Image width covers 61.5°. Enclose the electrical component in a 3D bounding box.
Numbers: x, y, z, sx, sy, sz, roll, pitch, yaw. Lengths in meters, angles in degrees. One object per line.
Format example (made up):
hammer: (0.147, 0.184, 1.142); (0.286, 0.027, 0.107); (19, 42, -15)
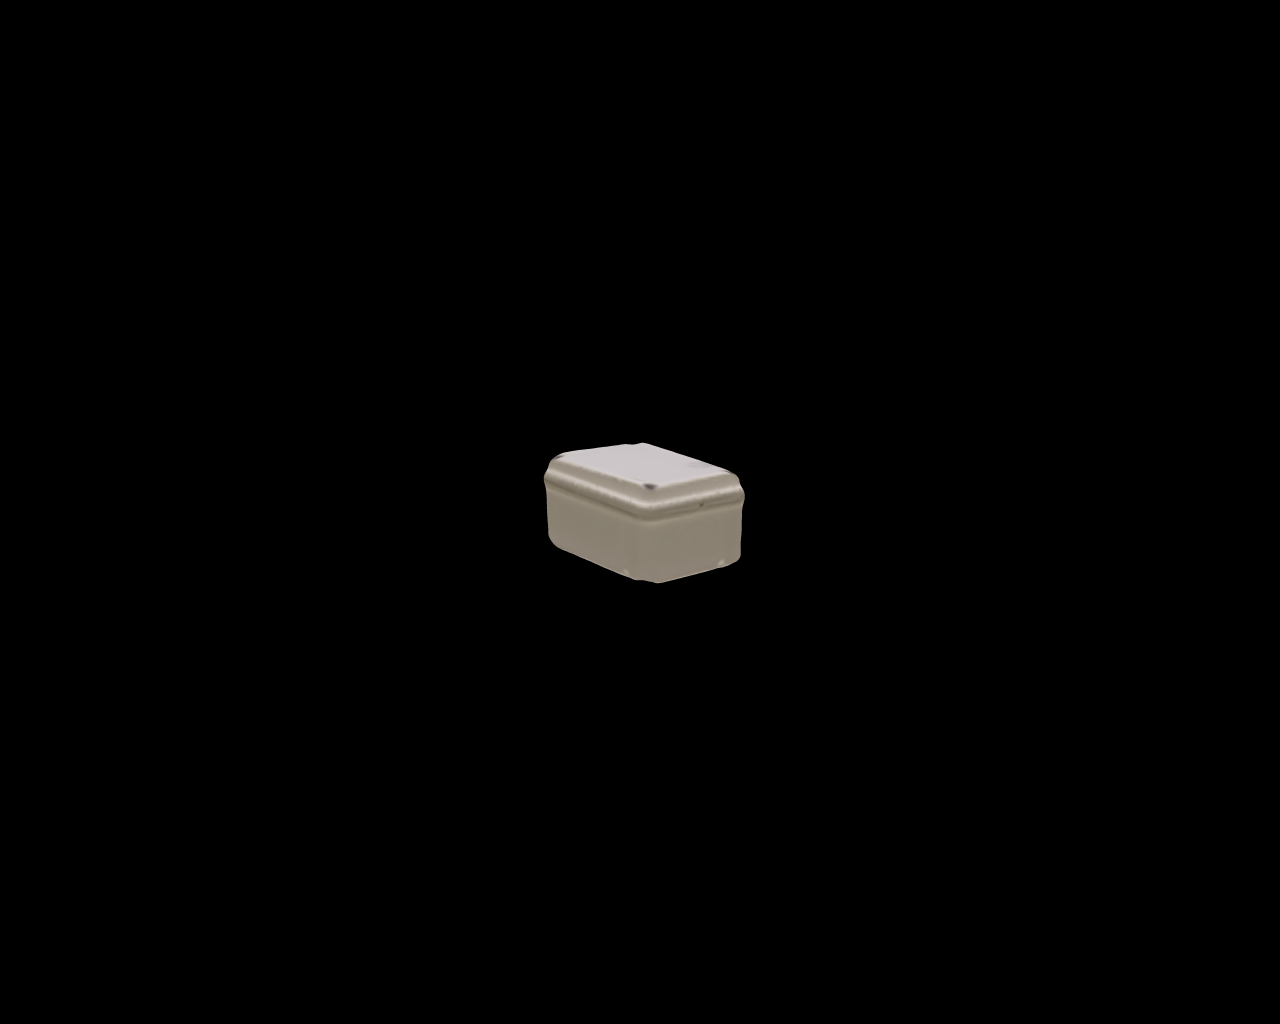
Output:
electrical component: (0.001, -0.003, 0.650); (0.078, 0.057, 0.113); (-11, 19, -34)
